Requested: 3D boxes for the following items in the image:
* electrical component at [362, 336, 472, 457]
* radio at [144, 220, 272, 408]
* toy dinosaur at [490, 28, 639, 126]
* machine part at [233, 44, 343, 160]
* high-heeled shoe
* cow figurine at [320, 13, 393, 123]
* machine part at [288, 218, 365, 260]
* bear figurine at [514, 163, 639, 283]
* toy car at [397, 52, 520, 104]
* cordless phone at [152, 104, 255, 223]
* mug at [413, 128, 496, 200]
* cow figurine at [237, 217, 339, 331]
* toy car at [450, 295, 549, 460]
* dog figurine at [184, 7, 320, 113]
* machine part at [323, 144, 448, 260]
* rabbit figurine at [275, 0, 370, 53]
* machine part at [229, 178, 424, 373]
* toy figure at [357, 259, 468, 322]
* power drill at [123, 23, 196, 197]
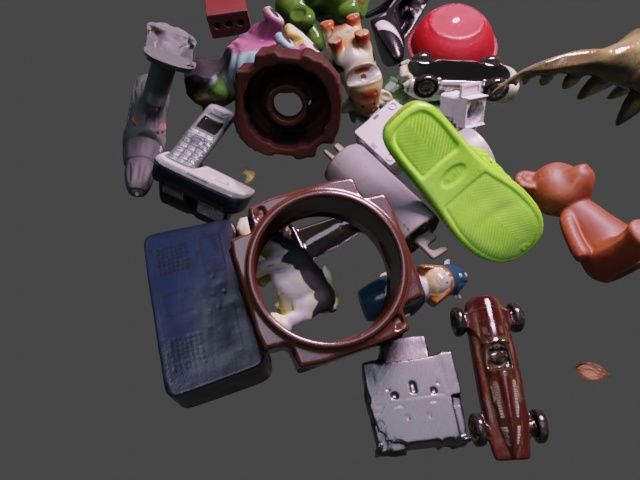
[{"bbox_3d":[0.110,0.186,0.651,0.115,0.058,0.134,-8,61,-3],"label":"electrical component"},{"bbox_3d":[-0.150,0.090,0.715,0.131,0.073,0.230,-16,63,-6],"label":"radio"},{"bbox_3d":[0.494,-0.264,0.790,0.472,0.198,0.105,0,51,-8],"label":"toy dinosaur"},{"bbox_3d":[-0.048,-0.209,0.820,0.179,0.179,0.056,1,35,5],"label":"machine part"},{"bbox_3d":[0.160,-0.385,0.939,0.145,0.086,0.249,-21,44,9],"label":"high-heeled shoe"},{"bbox_3d":[0.057,-0.279,0.881,0.085,0.127,0.195,-18,40,4],"label":"cow figurine"},{"bbox_3d":[-0.002,-0.002,0.775,0.139,0.039,0.084,-21,58,-5],"label":"machine part"},{"bbox_3d":[0.371,-0.046,0.728,0.120,0.132,0.196,-9,63,-28],"label":"bear figurine"},{"bbox_3d":[0.227,-0.265,0.888,0.202,0.056,0.073,1,54,-3],"label":"toy car"},{"bbox_3d":[-0.154,-0.123,0.823,0.147,0.088,0.184,25,57,1],"label":"cordless phone"},{"bbox_3d":[0.199,-0.094,0.797,0.107,0.081,0.109,-29,87,-2],"label":"mug"},{"bbox_3d":[-0.044,0.032,0.713,0.098,0.068,0.167,-25,80,0],"label":"cow figurine"},{"bbox_3d":[0.219,0.161,0.661,0.089,0.053,0.202,-1,59,0],"label":"toy car"},{"bbox_3d":[-0.116,-0.268,0.902,0.219,0.191,0.108,-34,61,25],"label":"dog figurine"},{"bbox_3d":[0.087,-0.060,0.779,0.079,0.079,0.243,-34,65,-15],"label":"machine part"},{"bbox_3d":[-0.004,-0.425,0.989,0.170,0.121,0.159,-4,66,22],"label":"rabbit figurine"},{"bbox_3d":[0.005,0.040,0.639,0.201,0.087,0.201,-16,77,-11],"label":"machine part"},{"bbox_3d":[0.129,0.068,0.718,0.154,0.058,0.064,-17,105,-6],"label":"toy figure"},{"bbox_3d":[-0.251,-0.207,0.824,0.086,0.207,0.232,8,49,-20],"label":"power drill"}]
